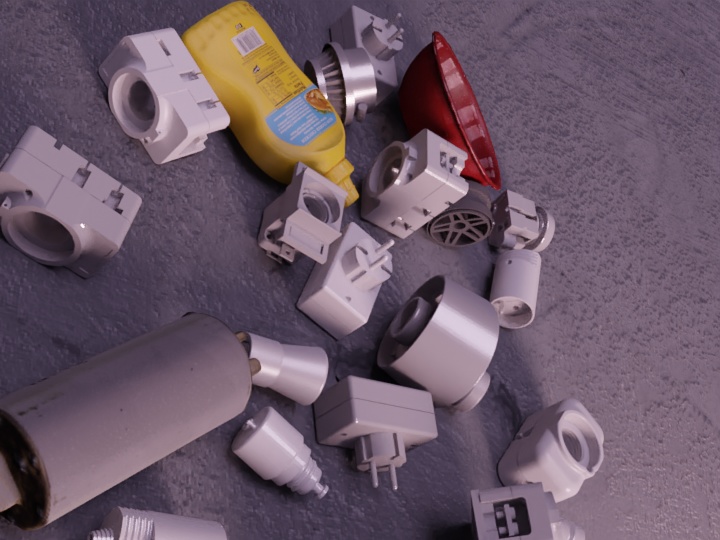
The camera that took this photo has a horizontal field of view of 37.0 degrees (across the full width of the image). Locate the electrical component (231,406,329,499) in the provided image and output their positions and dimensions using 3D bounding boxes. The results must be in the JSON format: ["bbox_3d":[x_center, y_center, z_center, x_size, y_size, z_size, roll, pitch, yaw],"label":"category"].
[{"bbox_3d":[-0.054,0.130,0.748,0.078,0.040,0.040,44,41,-12],"label":"electrical component"}]

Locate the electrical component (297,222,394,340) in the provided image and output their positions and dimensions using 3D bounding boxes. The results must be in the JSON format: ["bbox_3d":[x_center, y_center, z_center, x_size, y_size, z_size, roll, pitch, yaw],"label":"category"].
[{"bbox_3d":[0.000,0.000,0.862,0.047,0.076,0.083,40,42,-16],"label":"electrical component"}]

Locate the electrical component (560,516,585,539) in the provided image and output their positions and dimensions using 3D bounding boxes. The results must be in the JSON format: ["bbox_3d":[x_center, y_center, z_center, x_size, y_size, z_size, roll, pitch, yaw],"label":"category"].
[{"bbox_3d":[0.156,0.219,0.891,0.046,0.040,0.040,34,44,-15],"label":"electrical component"}]

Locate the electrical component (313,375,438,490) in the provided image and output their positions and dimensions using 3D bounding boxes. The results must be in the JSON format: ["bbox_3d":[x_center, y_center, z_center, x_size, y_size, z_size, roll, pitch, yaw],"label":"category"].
[{"bbox_3d":[0.014,0.128,0.809,0.083,0.047,0.075,16,53,-36],"label":"electrical component"}]

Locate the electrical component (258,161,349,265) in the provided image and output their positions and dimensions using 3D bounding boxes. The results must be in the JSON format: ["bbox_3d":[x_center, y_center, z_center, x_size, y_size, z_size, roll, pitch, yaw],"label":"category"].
[{"bbox_3d":[-0.047,-0.040,0.853,0.042,0.064,0.081,32,45,-26],"label":"electrical component"}]

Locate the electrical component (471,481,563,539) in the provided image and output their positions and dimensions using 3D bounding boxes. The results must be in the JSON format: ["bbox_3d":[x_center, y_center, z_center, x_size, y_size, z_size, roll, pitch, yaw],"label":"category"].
[{"bbox_3d":[0.125,0.242,0.792,0.062,0.089,0.150,-9,61,2],"label":"electrical component"}]

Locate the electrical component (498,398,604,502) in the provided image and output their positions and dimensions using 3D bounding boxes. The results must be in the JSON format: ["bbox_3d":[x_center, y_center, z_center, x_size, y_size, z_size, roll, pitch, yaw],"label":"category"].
[{"bbox_3d":[0.169,0.157,0.930,0.053,0.059,0.095,51,40,-4],"label":"electrical component"}]

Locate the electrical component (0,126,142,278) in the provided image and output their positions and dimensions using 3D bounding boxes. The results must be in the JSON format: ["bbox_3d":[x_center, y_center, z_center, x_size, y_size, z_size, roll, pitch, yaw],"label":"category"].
[{"bbox_3d":[-0.201,-0.041,0.716,0.089,0.050,0.055,36,44,-21],"label":"electrical component"}]

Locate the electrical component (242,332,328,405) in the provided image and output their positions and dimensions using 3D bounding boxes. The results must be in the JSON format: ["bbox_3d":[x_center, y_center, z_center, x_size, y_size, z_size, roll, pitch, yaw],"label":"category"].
[{"bbox_3d":[-0.062,0.069,0.783,0.065,0.044,0.044,20,51,-28],"label":"electrical component"}]

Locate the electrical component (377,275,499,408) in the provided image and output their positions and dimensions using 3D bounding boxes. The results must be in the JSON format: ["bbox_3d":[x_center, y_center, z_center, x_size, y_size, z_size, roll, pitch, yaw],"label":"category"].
[{"bbox_3d":[0.061,0.055,0.867,0.064,0.099,0.099,35,44,-13],"label":"electrical component"}]

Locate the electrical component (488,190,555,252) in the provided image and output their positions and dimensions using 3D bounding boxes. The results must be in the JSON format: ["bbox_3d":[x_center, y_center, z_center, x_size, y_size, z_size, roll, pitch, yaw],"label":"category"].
[{"bbox_3d":[0.160,-0.045,1.071,0.055,0.048,0.066,17,52,-26],"label":"electrical component"}]

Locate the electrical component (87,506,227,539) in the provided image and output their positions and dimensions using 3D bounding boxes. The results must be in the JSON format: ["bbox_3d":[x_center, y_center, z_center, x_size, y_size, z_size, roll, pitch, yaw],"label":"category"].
[{"bbox_3d":[-0.126,0.168,0.650,0.081,0.043,0.043,19,52,-34],"label":"electrical component"}]

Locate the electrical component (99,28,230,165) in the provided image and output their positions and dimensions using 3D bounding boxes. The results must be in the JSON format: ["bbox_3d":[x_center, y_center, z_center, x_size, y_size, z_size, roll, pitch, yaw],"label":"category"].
[{"bbox_3d":[-0.153,-0.133,0.825,0.056,0.050,0.089,-28,85,-50],"label":"electrical component"}]

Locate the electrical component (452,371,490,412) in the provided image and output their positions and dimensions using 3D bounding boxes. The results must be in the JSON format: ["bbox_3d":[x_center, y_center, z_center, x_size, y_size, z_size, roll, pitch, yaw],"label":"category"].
[{"bbox_3d":[0.080,0.091,0.905,0.046,0.040,0.040,36,43,-12],"label":"electrical component"}]

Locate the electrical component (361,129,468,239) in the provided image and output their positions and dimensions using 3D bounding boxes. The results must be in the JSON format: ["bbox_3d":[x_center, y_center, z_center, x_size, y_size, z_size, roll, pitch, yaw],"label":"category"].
[{"bbox_3d":[0.044,-0.077,0.946,0.056,0.089,0.050,26,48,-29],"label":"electrical component"}]

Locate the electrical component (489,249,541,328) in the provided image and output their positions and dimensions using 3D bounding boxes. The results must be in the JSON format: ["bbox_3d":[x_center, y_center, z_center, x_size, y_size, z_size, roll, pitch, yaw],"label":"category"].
[{"bbox_3d":[0.148,0.011,1.021,0.043,0.043,0.081,36,43,-20],"label":"electrical component"}]

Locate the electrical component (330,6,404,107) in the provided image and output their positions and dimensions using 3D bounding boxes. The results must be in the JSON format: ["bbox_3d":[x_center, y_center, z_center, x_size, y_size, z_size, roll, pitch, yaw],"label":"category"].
[{"bbox_3d":[0.015,-0.214,1.023,0.047,0.076,0.083,18,52,-35],"label":"electrical component"}]
